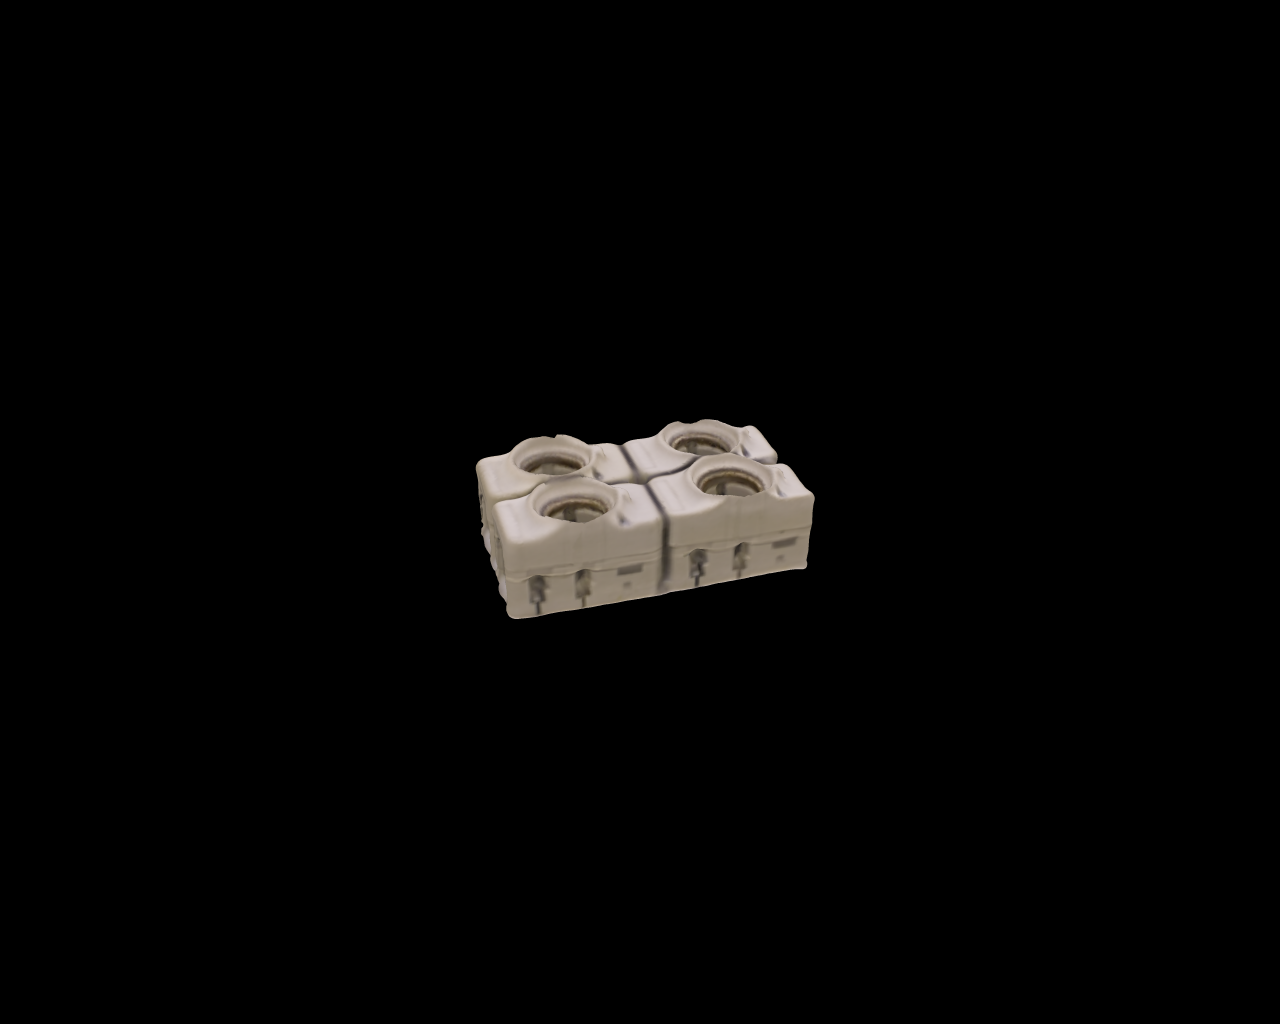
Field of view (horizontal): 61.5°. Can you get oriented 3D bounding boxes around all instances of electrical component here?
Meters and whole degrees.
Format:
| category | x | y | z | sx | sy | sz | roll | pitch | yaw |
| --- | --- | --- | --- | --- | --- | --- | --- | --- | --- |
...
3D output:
| category | x | y | z | sx | sy | sz | roll | pitch | yaw |
| --- | --- | --- | --- | --- | --- | --- | --- | --- | --- |
| electrical component | 0.001 | -0.003 | 0.650 | 0.186 | 0.060 | 0.105 | -8 | 32 | -14 |
